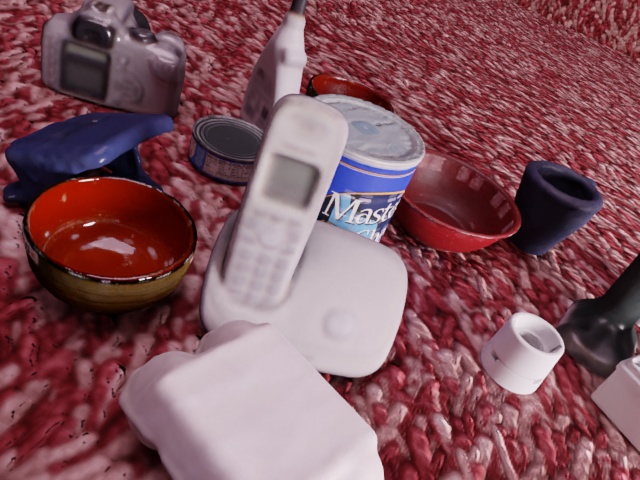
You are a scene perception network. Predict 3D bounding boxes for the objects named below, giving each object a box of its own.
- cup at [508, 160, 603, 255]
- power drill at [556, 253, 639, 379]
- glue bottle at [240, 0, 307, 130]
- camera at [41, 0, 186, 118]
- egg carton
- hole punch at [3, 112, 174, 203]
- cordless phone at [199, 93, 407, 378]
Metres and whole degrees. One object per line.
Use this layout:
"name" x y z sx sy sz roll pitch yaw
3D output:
"cup" 0.269 -0.033 0.669 0.118 0.095 0.091 -12 48 -39
"power drill" 0.306 0.026 0.515 0.075 0.208 0.230 37 38 19
"glue bottle" -0.043 -0.194 0.636 0.037 0.173 0.078 -6 44 -34
"camera" -0.215 -0.219 0.636 0.143 0.101 0.136 15 36 -11
"egg carton" -0.037 0.116 0.329 0.150 0.069 0.107 41 39 24
"hole punch" -0.188 -0.070 0.466 0.101 0.091 0.109 28 36 7
"cordless phone" 0.004 0.001 0.399 0.148 0.185 0.094 16 36 -10
